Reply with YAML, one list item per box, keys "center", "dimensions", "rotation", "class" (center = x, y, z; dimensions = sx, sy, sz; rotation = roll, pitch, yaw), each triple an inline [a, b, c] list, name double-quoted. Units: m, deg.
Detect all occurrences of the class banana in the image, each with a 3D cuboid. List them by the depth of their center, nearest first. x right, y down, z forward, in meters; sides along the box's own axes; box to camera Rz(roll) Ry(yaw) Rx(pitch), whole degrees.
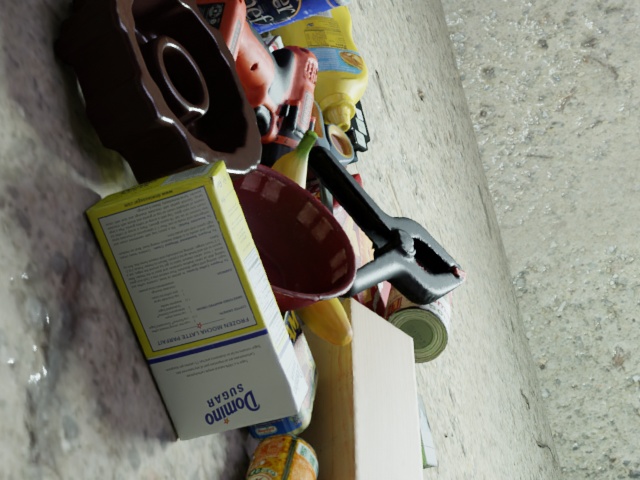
- center: [-0.017, 0.005, 0.924]
  dimensions: [0.037, 0.070, 0.198]
  rotation: [3, 66, -35]
  class: "banana"

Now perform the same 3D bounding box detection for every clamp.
- center: [0.067, 0.016, 1.015]
  dimensions: [0.209, 0.036, 0.164]
  rotation: [31, 39, -35]
  class: "clamp"

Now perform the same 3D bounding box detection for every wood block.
- center: [0.027, 0.167, 0.937]
  dimensions: [0.090, 0.090, 0.206]
  rotation: [35, 37, -32]
  class: "wood block"

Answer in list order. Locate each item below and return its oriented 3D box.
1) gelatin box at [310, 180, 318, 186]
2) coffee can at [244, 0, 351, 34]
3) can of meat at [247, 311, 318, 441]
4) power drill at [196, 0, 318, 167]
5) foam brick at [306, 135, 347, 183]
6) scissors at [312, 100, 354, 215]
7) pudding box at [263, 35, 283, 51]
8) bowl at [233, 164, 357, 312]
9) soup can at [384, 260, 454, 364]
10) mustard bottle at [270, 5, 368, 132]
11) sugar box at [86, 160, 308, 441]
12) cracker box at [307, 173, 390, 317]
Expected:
- center: [0.015, -0.049, 1.259]
  dimensions: [0.073, 0.030, 0.089]
  rotation: [-92, 159, -45]
  class: "gelatin box"
- center: [-0.053, -0.252, 1.016]
  dimensions: [0.102, 0.140, 0.103]
  rotation: [-16, 90, -74]
  class: "coffee can"
- center: [-0.041, 0.102, 0.872]
  dimensions: [0.102, 0.057, 0.084]
  rotation: [-75, 148, -61]
  class: "can of meat"
- center: [-0.066, -0.123, 0.966]
  dimensions: [0.187, 0.057, 0.184]
  rotation: [42, 53, -58]
  class: "power drill"
- center: [-0.008, -0.093, 1.179]
  dimensions: [0.078, 0.053, 0.051]
  rotation: [-33, 106, -74]
  class: "foam brick"
- center: [0.015, -0.067, 1.077]
  dimensions: [0.096, 0.016, 0.202]
  rotation: [28, 36, -45]
  class: "scissors"
- center: [-0.054, -0.156, 1.111]
  dimensions: [0.113, 0.039, 0.090]
  rotation: [-68, 141, -62]
  class: "pudding box"
- center: [-0.052, 0.005, 0.848]
  dimensions: [0.162, 0.055, 0.162]
  rotation: [26, 32, -17]
  class: "bowl"
- center: [0.102, 0.073, 1.106]
  dimensions: [0.102, 0.069, 0.068]
  rotation: [-71, 142, -62]
  class: "soup can"
- center: [0.003, -0.198, 1.207]
  dimensions: [0.058, 0.096, 0.191]
  rotation: [117, -34, -48]
  class: "mustard bottle"
- center: [-0.080, 0.043, 0.726]
  dimensions: [0.048, 0.093, 0.176]
  rotation: [-63, 136, -67]
  class: "sugar box"
- center: [0.031, 0.051, 1.138]
  dimensions: [0.164, 0.072, 0.214]
  rotation: [-51, 124, -70]
  class: "cracker box"
